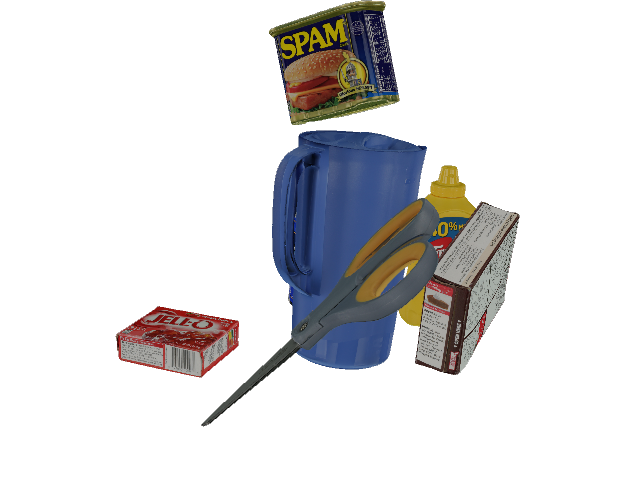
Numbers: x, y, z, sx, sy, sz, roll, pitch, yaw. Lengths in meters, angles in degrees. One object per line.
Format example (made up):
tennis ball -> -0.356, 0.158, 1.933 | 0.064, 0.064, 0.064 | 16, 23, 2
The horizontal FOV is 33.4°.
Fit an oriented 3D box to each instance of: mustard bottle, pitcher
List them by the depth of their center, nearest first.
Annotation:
pitcher -> 0.024, 0.008, 1.121 | 0.149, 0.243, 0.145 | 6, 13, 2
mustard bottle -> 0.147, 0.006, 1.274 | 0.096, 0.192, 0.058 | -1, 15, -11

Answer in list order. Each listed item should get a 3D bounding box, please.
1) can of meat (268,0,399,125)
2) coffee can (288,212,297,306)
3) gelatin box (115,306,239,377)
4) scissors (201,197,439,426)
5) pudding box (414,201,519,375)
can of meat -> 0.013, -0.149, 0.906 | 0.102, 0.084, 0.057 | -10, 2, 36
coffee can -> 0.009, 0.020, 1.481 | 0.103, 0.140, 0.103 | 3, 25, -2
gelatin box -> -0.130, 0.090, 0.976 | 0.089, 0.030, 0.073 | 9, 20, 22
scissors -> 0.002, 0.055, 0.637 | 0.016, 0.202, 0.096 | 42, 2, -18
pudding box -> 0.115, 0.036, 0.828 | 0.039, 0.090, 0.113 | 17, 38, 20
